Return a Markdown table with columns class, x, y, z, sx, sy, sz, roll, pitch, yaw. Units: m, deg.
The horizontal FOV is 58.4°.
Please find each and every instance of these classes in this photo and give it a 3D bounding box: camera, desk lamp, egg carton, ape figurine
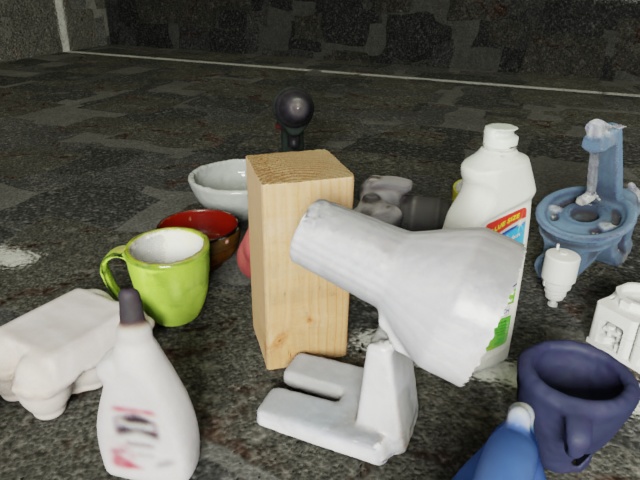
| class | x | y | z | sx | sy | sz | roll | pitch | yaw |
| --- | --- | --- | --- | --- | --- | --- | --- | --- | --- |
| camera | 0.120 | -0.036 | 0.841 | 0.136 | 0.101 | 0.143 | 7 | 26 | 12 |
| desk lamp | 0.051 | 0.076 | 0.476 | 0.202 | 0.214 | 0.118 | 10 | 27 | 19 |
| egg carton | -0.247 | 0.106 | 0.569 | 0.107 | 0.069 | 0.151 | 15 | 29 | 26 |
| ape figurine | -0.074 | 0.004 | 0.762 | 0.076 | 0.092 | 0.078 | 15 | 29 | 27 |

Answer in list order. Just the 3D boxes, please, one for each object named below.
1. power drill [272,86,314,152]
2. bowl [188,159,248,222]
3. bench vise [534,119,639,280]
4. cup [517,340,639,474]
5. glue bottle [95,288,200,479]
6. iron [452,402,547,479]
| class | x | y | z | sx | sy | sz | roll | pitch | yaw |
| --- | --- | --- | --- | --- | --- | --- | --- | --- | --- |
| power drill | -0.044 | -0.159 | 0.968 | 0.075 | 0.208 | 0.229 | -3 | 26 | -7 |
| bowl | -0.131 | -0.076 | 0.947 | 0.167 | 0.075 | 0.167 | 1 | 26 | 0 |
| bench vise | 0.366 | -0.063 | 0.769 | 0.121 | 0.220 | 0.208 | 16 | 30 | 29 |
| cup | 0.200 | 0.150 | 0.462 | 0.091 | 0.095 | 0.118 | 9 | 27 | 17 |
| glue bottle | -0.137 | 0.112 | 0.440 | 0.078 | 0.173 | 0.037 | 3 | 26 | 4 |
| iron | 0.103 | 0.179 | 0.346 | 0.118 | 0.141 | 0.259 | 12 | 28 | 22 |
